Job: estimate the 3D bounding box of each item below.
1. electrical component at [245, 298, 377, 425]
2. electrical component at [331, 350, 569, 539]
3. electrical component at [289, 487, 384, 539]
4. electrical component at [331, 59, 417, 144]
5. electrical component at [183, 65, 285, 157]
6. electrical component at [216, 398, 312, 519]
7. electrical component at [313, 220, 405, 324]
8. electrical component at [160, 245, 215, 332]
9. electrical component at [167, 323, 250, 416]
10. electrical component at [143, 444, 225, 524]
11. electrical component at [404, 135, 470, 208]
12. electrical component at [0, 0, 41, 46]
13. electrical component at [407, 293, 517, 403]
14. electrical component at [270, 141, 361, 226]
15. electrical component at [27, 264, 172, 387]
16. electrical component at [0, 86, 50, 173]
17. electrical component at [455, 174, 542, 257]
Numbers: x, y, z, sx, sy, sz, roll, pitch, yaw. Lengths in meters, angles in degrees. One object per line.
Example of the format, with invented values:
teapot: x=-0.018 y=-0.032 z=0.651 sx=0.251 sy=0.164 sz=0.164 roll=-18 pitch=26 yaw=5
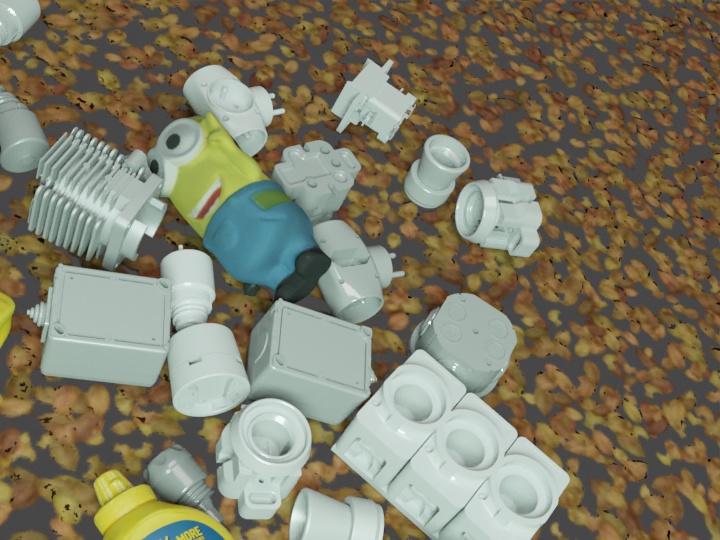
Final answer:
electrical component: x=-0.034 y=0.074 z=0.807 sx=0.096 sy=0.061 sz=0.061 roll=19 pitch=49 yaw=-21
electrical component: x=0.069 y=0.142 z=0.797 sx=0.150 sy=0.061 sz=0.089 roll=40 pitch=49 yaw=8
electrical component: x=-0.016 y=0.177 z=0.742 sx=0.055 sy=0.045 sz=0.045 roll=14 pitch=50 yaw=-16
electrical component: x=0.016 y=-0.157 z=1.017 sx=0.064 sy=0.042 sz=0.081 roll=35 pitch=49 yaw=1
electrical component: x=-0.103 y=-0.141 z=0.947 sx=0.079 sy=0.044 sz=0.077 roll=-18 pitch=64 yaw=-34
electrical component: x=-0.067 y=0.125 z=0.750 sx=0.058 sy=0.057 sz=0.078 roll=6 pitch=53 yaw=-21
electrical component: x=0.000 y=0.000 z=0.887 sx=0.079 sy=0.043 sz=0.077 roll=-8 pitch=59 yaw=-31
electrical component: x=-0.129 y=0.021 z=0.812 sx=0.040 sy=0.040 sz=0.078 roll=5 pitch=53 yaw=-22
electrical component: x=-0.111 y=0.071 z=0.774 sx=0.055 sy=0.055 sz=0.047 roll=0 pitch=51 yaw=-25
electrical component: x=-0.116 y=0.149 z=0.724 sx=0.061 sy=0.035 sz=0.035 roll=46 pitch=49 yaw=10
electrical component: x=0.069 y=-0.089 z=0.980 sx=0.045 sy=0.055 sz=0.045 roll=13 pitch=51 yaw=-16
electrical component: x=-0.304 y=-0.210 z=0.909 sx=0.040 sy=0.040 sz=0.078 roll=28 pitch=48 yaw=-3
electrical component: x=0.083 y=0.063 z=0.872 sx=0.080 sy=0.051 sz=0.080 roll=13 pitch=51 yaw=-16
electrical component: x=-0.044 y=-0.068 z=0.910 sx=0.078 sy=0.057 sz=0.058 roll=-18 pitch=64 yaw=-35
electrical component: x=-0.186 y=0.041 z=0.756 sx=0.096 sy=0.061 sz=0.061 roll=9 pitch=52 yaw=-19
electrical component: x=-0.274 y=-0.113 z=0.848 sx=0.040 sy=0.040 sz=0.078 roll=-14 pitch=62 yaw=-33
electrical component: x=0.124 y=-0.051 z=0.976 sx=0.057 sy=0.058 sz=0.078 roll=6 pitch=53 yaw=-25
